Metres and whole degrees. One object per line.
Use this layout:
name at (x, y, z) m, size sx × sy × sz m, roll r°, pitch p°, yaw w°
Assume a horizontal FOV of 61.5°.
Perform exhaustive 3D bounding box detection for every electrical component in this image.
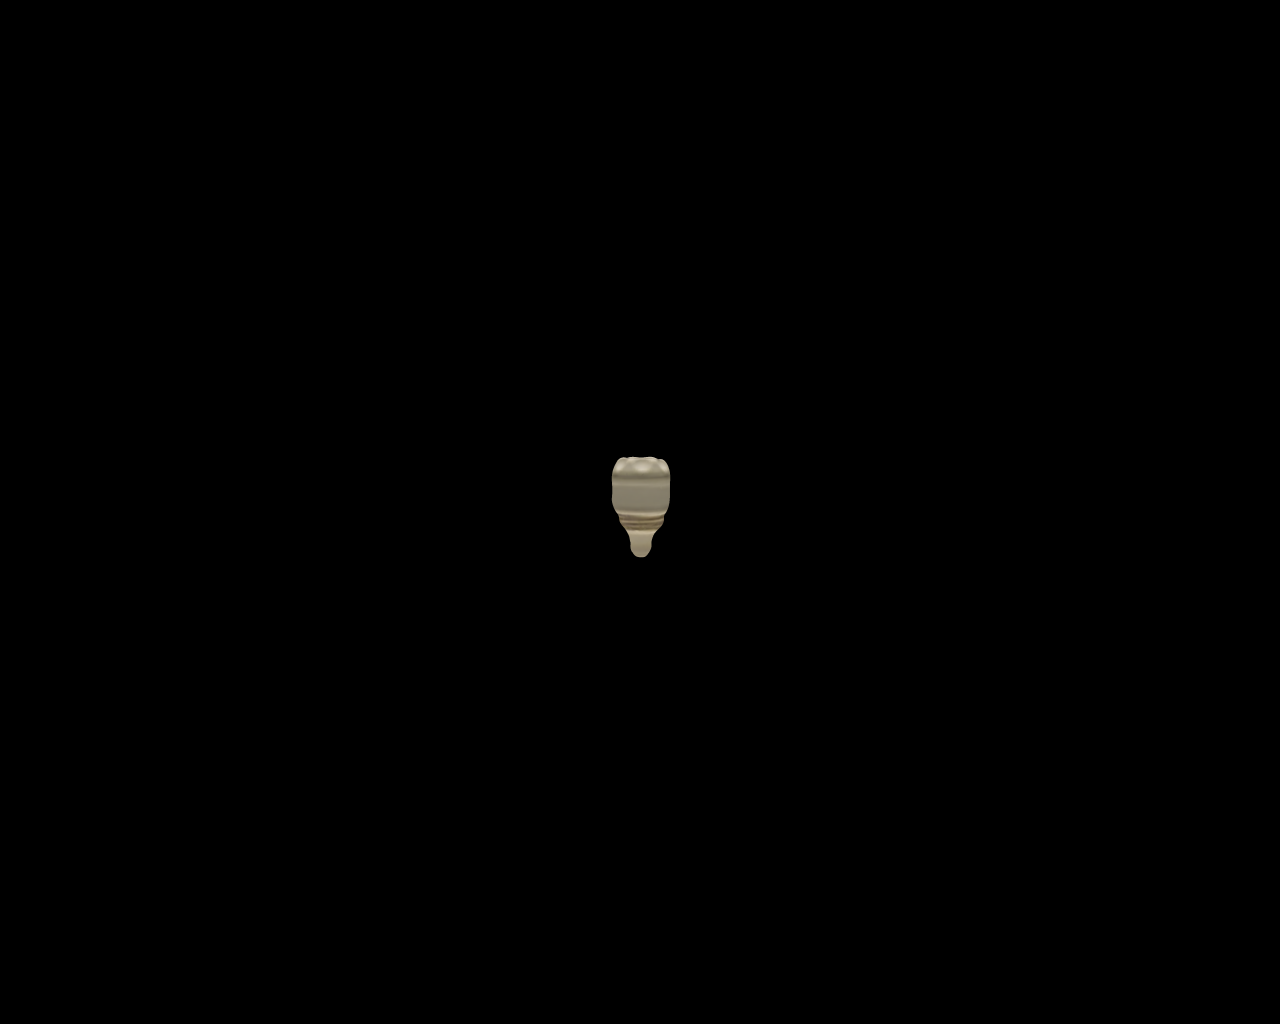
electrical component at (0.001, -0.003, 0.650) m, size 0.035 × 0.061 × 0.035 m, roll 0°, pitch 5°, yaw 0°
